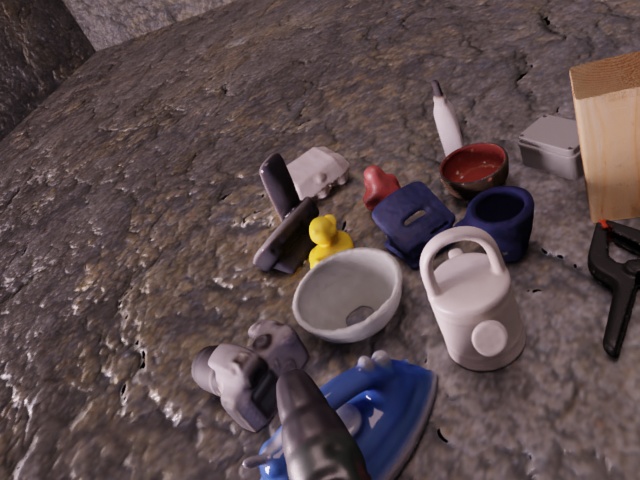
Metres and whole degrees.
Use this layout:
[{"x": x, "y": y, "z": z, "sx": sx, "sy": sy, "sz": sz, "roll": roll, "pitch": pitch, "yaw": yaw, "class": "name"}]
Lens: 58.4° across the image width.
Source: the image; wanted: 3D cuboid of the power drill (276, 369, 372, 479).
[{"x": 0.033, "y": 0.256, "z": 0.535, "sx": 0.075, "sy": 0.209, "sz": 0.229, "roll": -29, "pitch": 36, "yaw": -1, "class": "power drill"}]

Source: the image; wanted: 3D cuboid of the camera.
[{"x": -0.113, "y": 0.175, "z": 0.817, "sx": 0.136, "sy": 0.101, "sz": 0.143, "roll": 8, "pitch": 49, "yaw": 38, "class": "camera"}]

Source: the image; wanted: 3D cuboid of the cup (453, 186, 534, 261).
[{"x": 0.251, "y": -0.010, "z": 0.816, "sx": 0.117, "sy": 0.095, "sz": 0.091, "roll": -25, "pitch": 36, "yaw": 3, "class": "cup"}]

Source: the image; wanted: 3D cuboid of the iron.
[{"x": 0.030, "y": 0.205, "z": 0.655, "sx": 0.259, "sy": 0.142, "sz": 0.118, "roll": -42, "pitch": 38, "yaw": -18, "class": "iron"}]

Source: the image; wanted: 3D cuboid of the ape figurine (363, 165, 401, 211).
[{"x": 0.106, "y": -0.095, "z": 1.014, "sx": 0.078, "sy": 0.092, "sz": 0.076, "roll": -33, "pitch": 37, "yaw": -7, "class": "ape figurine"}]

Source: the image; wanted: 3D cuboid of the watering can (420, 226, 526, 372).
[{"x": 0.183, "y": 0.066, "z": 0.683, "sx": 0.101, "sy": 0.194, "sz": 0.172, "roll": -33, "pitch": 37, "yaw": -8, "class": "watering can"}]

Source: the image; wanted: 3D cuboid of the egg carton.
[{"x": -0.017, "y": -0.124, "z": 1.146, "sx": 0.150, "sy": 0.070, "sz": 0.107, "roll": -37, "pitch": 37, "yaw": -12, "class": "egg carton"}]

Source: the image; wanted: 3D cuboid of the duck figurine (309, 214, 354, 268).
[{"x": 0.009, "y": 0.003, "z": 0.961, "sx": 0.077, "sy": 0.086, "sz": 0.105, "roll": -3, "pitch": 43, "yaw": 30, "class": "duck figurine"}]

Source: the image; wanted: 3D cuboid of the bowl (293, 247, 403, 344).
[{"x": 0.049, "y": 0.092, "z": 0.837, "sx": 0.167, "sy": 0.075, "sz": 0.167, "roll": -17, "pitch": 37, "yaw": 14, "class": "bowl"}]

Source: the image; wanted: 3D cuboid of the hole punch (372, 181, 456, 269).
[{"x": 0.153, "y": -0.027, "z": 0.902, "sx": 0.109, "sy": 0.091, "sz": 0.100, "roll": -35, "pitch": 37, "yaw": -9, "class": "hole punch"}]

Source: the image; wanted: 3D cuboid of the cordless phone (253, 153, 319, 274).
[{"x": -0.079, "y": -0.046, "z": 0.992, "sx": 0.093, "sy": 0.185, "sz": 0.148, "roll": 8, "pitch": 49, "yaw": 39, "class": "cordless phone"}]

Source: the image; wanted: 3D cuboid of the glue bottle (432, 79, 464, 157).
[{"x": 0.223, "y": -0.204, "z": 1.004, "sx": 0.037, "sy": 0.173, "sz": 0.078, "roll": -16, "pitch": 38, "yaw": 15, "class": "glue bottle"}]
